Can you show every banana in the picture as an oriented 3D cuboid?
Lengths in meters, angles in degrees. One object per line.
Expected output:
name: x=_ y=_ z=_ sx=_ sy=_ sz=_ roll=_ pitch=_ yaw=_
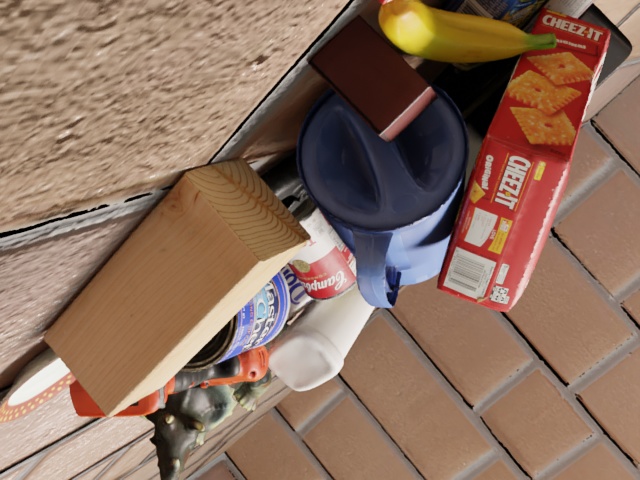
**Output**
banana: x=0.096 y=-0.158 z=0.795 sx=0.070 sy=0.037 sz=0.197 roll=-17 pitch=171 yaw=43

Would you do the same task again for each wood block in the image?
wood block: x=-0.117 y=0.039 z=0.861 sx=0.206 sy=0.091 sz=0.090 roll=-45 pitch=171 yaw=27

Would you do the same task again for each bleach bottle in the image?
bleach bottle: x=0.037 y=0.058 z=1.214 sx=0.103 sy=0.068 sz=0.250 roll=-38 pitch=-170 yaw=50

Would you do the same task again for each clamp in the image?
clamp: x=-0.018 y=-0.062 z=0.957 sx=0.171 sy=0.039 sz=0.120 roll=-40 pitch=158 yaw=-12

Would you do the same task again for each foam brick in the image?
foam brick: x=0.040 y=-0.118 z=0.787 sx=0.051 sy=0.078 sz=0.053 roll=-45 pitch=170 yaw=8

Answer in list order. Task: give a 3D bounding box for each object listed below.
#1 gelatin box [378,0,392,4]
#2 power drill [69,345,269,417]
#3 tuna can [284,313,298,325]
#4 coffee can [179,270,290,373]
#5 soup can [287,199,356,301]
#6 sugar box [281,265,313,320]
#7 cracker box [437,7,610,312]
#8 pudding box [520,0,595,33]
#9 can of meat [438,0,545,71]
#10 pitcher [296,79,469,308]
gelatin box: x=0.074 y=-0.197 z=0.692 sx=0.089 sy=0.030 sz=0.073 roll=-32 pitch=169 yaw=-42
power drill: x=-0.172 y=0.140 z=1.116 sx=0.185 sy=0.057 sz=0.187 roll=-10 pitch=180 yaw=29
tuna can: x=-0.060 y=0.056 z=1.202 sx=0.086 sy=0.086 sz=0.034 roll=-39 pitch=170 yaw=-10
coffee can: x=-0.099 y=0.064 z=1.021 sx=0.103 sy=0.103 sz=0.140 roll=-43 pitch=171 yaw=16
soup can: x=-0.007 y=0.001 z=1.048 sx=0.069 sy=0.102 sz=0.068 roll=-21 pitch=-144 yaw=16
sugar box: x=0.000 y=-0.004 z=1.130 sx=0.176 sy=0.093 sz=0.048 roll=-42 pitch=171 yaw=9
cracker box: x=0.173 y=-0.069 z=0.888 sx=0.213 sy=0.072 sz=0.164 roll=-59 pitch=166 yaw=-47
pudding box: x=0.213 y=-0.229 z=0.952 sx=0.114 sy=0.039 sz=0.090 roll=-50 pitch=-156 yaw=41
can of meat: x=0.144 y=-0.197 z=0.899 sx=0.084 sy=0.057 sz=0.101 roll=-49 pitch=169 yaw=33
pitcher: x=0.062 y=-0.029 z=0.922 sx=0.149 sy=0.145 sz=0.242 roll=-40 pitch=162 yaw=-4
